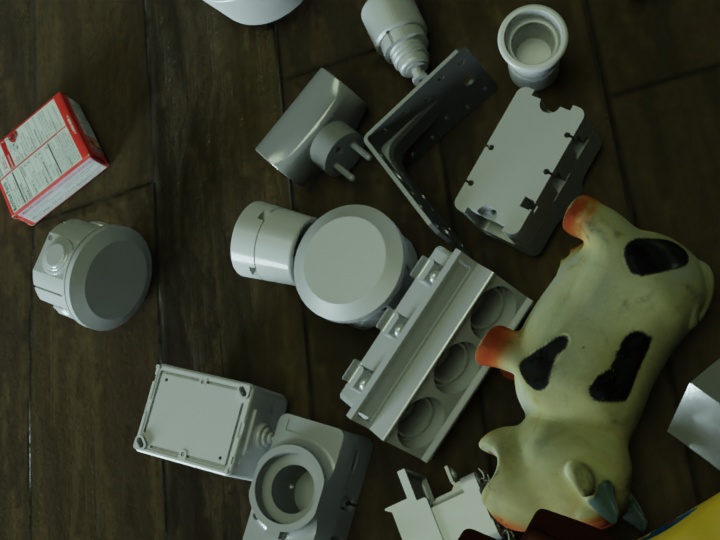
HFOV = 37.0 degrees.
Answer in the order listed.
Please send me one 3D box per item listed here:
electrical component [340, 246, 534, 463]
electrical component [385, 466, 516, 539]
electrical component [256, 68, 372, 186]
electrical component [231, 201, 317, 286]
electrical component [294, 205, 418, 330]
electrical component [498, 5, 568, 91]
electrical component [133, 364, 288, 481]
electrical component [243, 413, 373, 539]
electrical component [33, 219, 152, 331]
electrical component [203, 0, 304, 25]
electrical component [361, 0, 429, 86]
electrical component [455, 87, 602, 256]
[{"bbox_3d":[0.045,0.050,0.684,0.121,0.079,0.063,-57,39,1],"label":"electrical component"},{"bbox_3d":[0.057,0.157,0.660,0.064,0.042,0.081,-28,65,14],"label":"electrical component"},{"bbox_3d":[-0.024,-0.093,0.774,0.079,0.043,0.077,42,95,29],"label":"electrical component"},{"bbox_3d":[-0.057,-0.017,0.761,0.047,0.055,0.055,14,81,25],"label":"electrical component"},{"bbox_3d":[0.000,0.000,0.730,0.080,0.051,0.080,-7,72,24],"label":"electrical component"},{"bbox_3d":[0.114,-0.143,0.710,0.044,0.065,0.044,-1,83,10],"label":"electrical component"},{"bbox_3d":[-0.094,0.107,0.737,0.096,0.061,0.061,9,79,27],"label":"electrical component"},{"bbox_3d":[-0.035,0.144,0.700,0.050,0.056,0.089,12,80,28],"label":"electrical component"},{"bbox_3d":[-0.201,0.002,0.810,0.051,0.080,0.080,16,82,33],"label":"electrical component"},{"bbox_3d":[-0.080,-0.243,0.837,0.108,0.060,0.108,-8,71,24],"label":"electrical component"},{"bbox_3d":[0.030,-0.166,0.772,0.040,0.040,0.078,-29,64,15],"label":"electrical component"},{"bbox_3d":[0.110,-0.061,0.693,0.050,0.056,0.089,29,88,30],"label":"electrical component"}]
